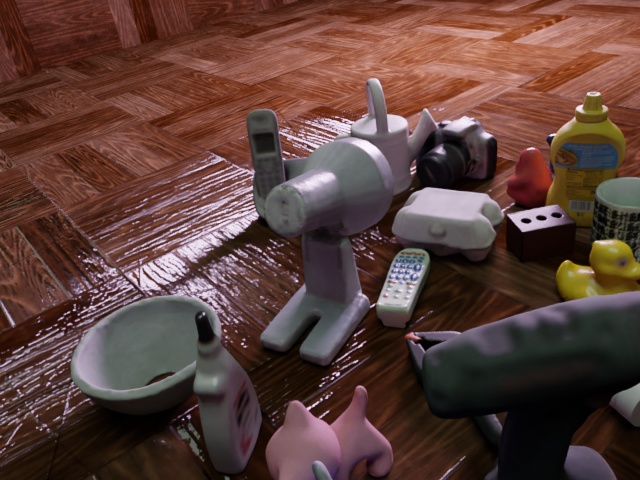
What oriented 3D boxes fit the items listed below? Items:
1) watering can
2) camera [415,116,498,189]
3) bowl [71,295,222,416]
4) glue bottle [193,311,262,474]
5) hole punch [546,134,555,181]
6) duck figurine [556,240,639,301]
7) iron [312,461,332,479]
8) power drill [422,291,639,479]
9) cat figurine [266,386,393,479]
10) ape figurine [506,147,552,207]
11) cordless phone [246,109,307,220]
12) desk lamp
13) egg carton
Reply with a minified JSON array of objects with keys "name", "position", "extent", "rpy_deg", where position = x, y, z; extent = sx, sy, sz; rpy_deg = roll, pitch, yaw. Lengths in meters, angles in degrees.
[{"name":"watering can","position":[0.110,-0.183,0.985],"extent":[0.173,0.194,0.100],"rpy_deg":[-20,33,-17]},{"name":"camera","position":[0.217,-0.152,0.998],"extent":[0.142,0.101,0.137],"rpy_deg":[21,43,39]},{"name":"bowl","position":[-0.188,0.141,0.653],"extent":[0.167,0.075,0.167],"rpy_deg":[-6,32,4]},{"name":"glue bottle","position":[-0.093,0.138,0.541],"extent":[0.037,0.173,0.078],"rpy_deg":[-2,32,11]},{"name":"hole punch","position":[0.431,-0.145,0.943],"extent":[0.108,0.091,0.101],"rpy_deg":[15,39,34]},{"name":"duck figurine","position":[0.336,0.038,0.678],"extent":[0.104,0.086,0.078],"rpy_deg":[19,41,37]},{"name":"iron","position":[0.069,0.253,0.346],"extent":[0.119,0.142,0.257],"rpy_deg":[-26,36,-25]},{"name":"power drill","position":[0.197,0.131,0.446],"extent":[0.229,0.209,0.075],"rpy_deg":[-7,32,4]},{"name":"cat figurine","position":[0.003,0.181,0.501],"extent":[0.067,0.118,0.128],"rpy_deg":[22,43,40]},{"name":"ape figurine","position":[0.331,-0.103,0.899],"extent":[0.078,0.092,0.076],"rpy_deg":[-12,32,-4]},{"name":"cordless phone","position":[-0.046,-0.127,0.943],"extent":[0.147,0.185,0.094],"rpy_deg":[-7,32,3]},{"name":"desk lamp","position":[0.006,0.002,0.695],"extent":[0.117,0.214,0.204],"rpy_deg":[10,36,27]},{"name":"egg carton","position":[0.184,-0.024,0.830],"extent":[0.149,0.069,0.107],"rpy_deg":[9,36,27]}]
